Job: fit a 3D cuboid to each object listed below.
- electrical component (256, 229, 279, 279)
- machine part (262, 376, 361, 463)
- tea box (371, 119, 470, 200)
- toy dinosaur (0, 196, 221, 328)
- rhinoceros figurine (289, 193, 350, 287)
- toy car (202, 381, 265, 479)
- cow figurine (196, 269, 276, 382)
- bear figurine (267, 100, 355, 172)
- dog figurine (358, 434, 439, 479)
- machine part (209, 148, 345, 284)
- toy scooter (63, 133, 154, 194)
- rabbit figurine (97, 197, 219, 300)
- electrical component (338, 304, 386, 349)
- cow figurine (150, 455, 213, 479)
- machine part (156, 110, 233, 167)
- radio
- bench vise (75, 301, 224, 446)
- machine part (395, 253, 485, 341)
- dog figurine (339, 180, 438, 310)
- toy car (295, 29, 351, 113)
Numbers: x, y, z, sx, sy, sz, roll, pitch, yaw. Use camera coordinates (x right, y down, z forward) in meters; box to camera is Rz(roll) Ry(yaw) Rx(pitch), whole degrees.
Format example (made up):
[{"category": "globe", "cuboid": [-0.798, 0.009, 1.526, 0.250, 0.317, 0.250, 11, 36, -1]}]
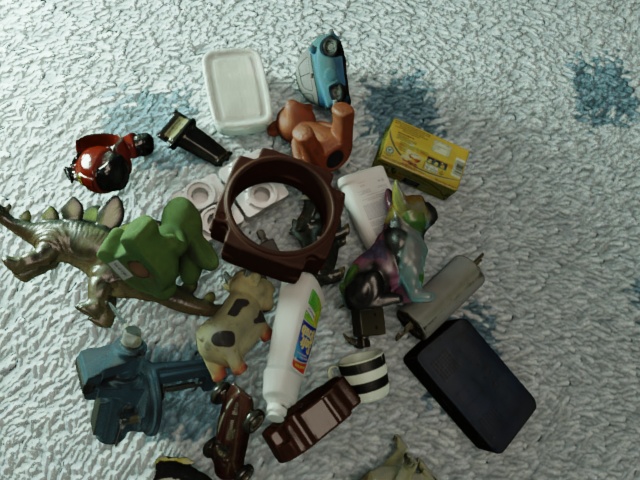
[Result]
[{"category": "electrical component", "cuboid": [-0.107, 0.029, 1.000, 0.063, 0.021, 0.094, -24, 83, -15]}, {"category": "machine part", "cuboid": [-0.016, 0.290, 0.885, 0.179, 0.179, 0.056, -33, 83, -16]}, {"category": "tea box", "cuboid": [0.200, -0.160, 1.078, 0.170, 0.068, 0.098, 24, 74, -4]}, {"category": "toy dinosaur", "cuboid": [-0.344, 0.043, 0.911, 0.471, 0.105, 0.198, 33, 69, -13]}, {"category": "rhinoceros figurine", "cuboid": [-0.002, -0.003, 1.007, 0.112, 0.073, 0.190, 0, 79, -1]}, {"category": "toy car", "cuboid": [-0.142, 0.309, 0.850, 0.089, 0.202, 0.053, 34, 39, 28]}, {"category": "cow figurine", "cuboid": [-0.137, 0.125, 0.897, 0.127, 0.086, 0.195, 62, 34, -15]}, {"category": "bear figurine", "cuboid": [-0.023, -0.212, 0.987, 0.120, 0.131, 0.196, -30, 54, -10]}, {"category": "dog figurine", "cuboid": [0.117, 0.459, 0.918, 0.190, 0.121, 0.172, -43, 85, -2]}, {"category": "machine part", "cuboid": [-0.069, -0.043, 0.907, 0.201, 0.087, 0.201, 20, 64, -4]}, {"category": "toy scooter", "cuboid": [-0.385, -0.142, 0.939, 0.135, 0.075, 0.184, 4, 35, 8]}, {"category": "rabbit figurine", "cuboid": [-0.237, 0.002, 0.868, 0.159, 0.121, 0.170, 46, 43, -17]}, {"category": "electrical component", "cuboid": [0.079, 0.150, 1.000, 0.078, 0.045, 0.102, -3, 79, -40]}, {"category": "cow figurine", "cuboid": [-0.199, 0.414, 0.875, 0.167, 0.068, 0.098, 19, 68, -7]}, {"category": "machine part", "cuboid": [-0.234, -0.185, 1.018, 0.139, 0.039, 0.084, 30, 65, -1]}, {"category": "radio", "cuboid": [0.280, 0.264, 0.997, 0.131, 0.073, 0.229, -40, 89, -17]}, {"category": "bench vise", "cuboid": [-0.263, 0.221, 0.861, 0.240, 0.129, 0.223, 1, 109, -35]}, {"category": "machine part", "cuboid": [0.229, 0.108, 1.019, 0.243, 0.079, 0.079, -41, 88, -16]}, {"category": "dog figurine", "cuboid": [0.120, 0.009, 0.950, 0.192, 0.108, 0.219, -6, 81, -5]}, {"category": "toy car", "cuboid": [0.004, -0.325, 1.070, 0.103, 0.109, 0.161, -6, 90, 11]}]
